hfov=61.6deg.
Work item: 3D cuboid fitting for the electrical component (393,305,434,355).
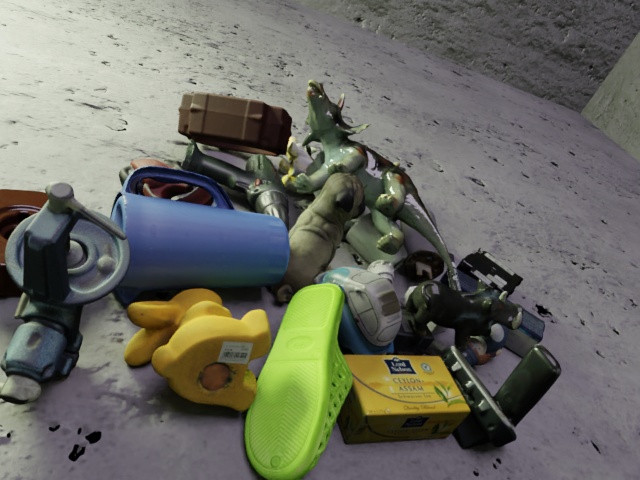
[{"bbox_3d":[0.136,0.156,0.851,0.075,0.047,0.119,13,33,-19],"label":"electrical component"}]

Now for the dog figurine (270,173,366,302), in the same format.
[{"bbox_3d":[-0.005,-0.005,0.849,0.121,0.190,0.172,22,34,-7],"label":"dog figurine"}]

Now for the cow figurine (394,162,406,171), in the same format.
[{"bbox_3d":[0.128,-0.135,1.228,0.127,0.085,0.195,18,30,-2],"label":"cow figurine"}]

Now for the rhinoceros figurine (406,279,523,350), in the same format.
[{"bbox_3d":[0.228,0.108,0.846,0.190,0.112,0.073,14,29,-16],"label":"rhinoceros figurine"}]

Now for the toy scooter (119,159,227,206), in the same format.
[{"bbox_3d":[-0.234,-0.076,0.872,0.135,0.075,0.184,-28,59,-23],"label":"toy scooter"}]

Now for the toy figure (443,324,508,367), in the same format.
[{"bbox_3d":[0.265,0.176,0.907,0.064,0.057,0.154,24,28,35],"label":"toy figure"}]

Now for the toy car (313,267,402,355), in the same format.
[{"bbox_3d":[0.066,0.104,0.793,0.109,0.103,0.161,-8,69,-43],"label":"toy car"}]

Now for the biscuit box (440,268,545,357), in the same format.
[{"bbox_3d":[0.310,0.131,0.998,0.203,0.059,0.063,33,35,10],"label":"biscuit box"}]

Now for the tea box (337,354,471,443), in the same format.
[{"bbox_3d":[0.104,0.213,0.728,0.169,0.068,0.098,6,38,-28],"label":"tea box"}]

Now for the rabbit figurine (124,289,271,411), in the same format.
[{"bbox_3d":[-0.156,0.120,0.664,0.162,0.121,0.173,1,25,-20],"label":"rabbit figurine"}]

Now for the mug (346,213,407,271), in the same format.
[{"bbox_3d":[0.120,0.009,1.029,0.109,0.080,0.107,-13,59,-49],"label":"mug"}]

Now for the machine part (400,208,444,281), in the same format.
[{"bbox_3d":[0.205,0.005,1.089,0.079,0.079,0.243,21,31,-8],"label":"machine part"}]

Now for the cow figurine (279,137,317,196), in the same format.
[{"bbox_3d":[-0.035,-0.161,1.163,0.098,0.068,0.167,20,36,-22],"label":"cow figurine"}]

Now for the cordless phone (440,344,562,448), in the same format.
[{"bbox_3d":[0.241,0.189,0.751,0.089,0.184,0.147,-2,42,-30],"label":"cordless phone"}]

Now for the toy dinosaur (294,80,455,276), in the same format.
[{"bbox_3d":[0.099,-0.106,0.976,0.405,0.131,0.192,41,46,-5],"label":"toy dinosaur"}]

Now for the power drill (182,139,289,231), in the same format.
[{"bbox_3d":[-0.156,-0.103,0.986,0.207,0.086,0.232,12,33,-15],"label":"power drill"}]

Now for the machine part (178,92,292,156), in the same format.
[{"bbox_3d":[-0.163,-0.222,1.057,0.201,0.087,0.201,10,2,3],"label":"machine part"}]

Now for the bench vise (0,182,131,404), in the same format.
[{"bbox_3d":[-0.268,0.039,0.538,0.129,0.240,0.224,27,50,-5],"label":"bench vise"}]

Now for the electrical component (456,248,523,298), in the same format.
[{"bbox_3d":[0.332,0.081,1.087,0.115,0.058,0.134,40,35,23],"label":"electrical component"}]

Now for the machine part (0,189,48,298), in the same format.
[{"bbox_3d":[-0.385,-0.001,0.700,0.179,0.056,0.179,19,32,-12],"label":"machine part"}]
